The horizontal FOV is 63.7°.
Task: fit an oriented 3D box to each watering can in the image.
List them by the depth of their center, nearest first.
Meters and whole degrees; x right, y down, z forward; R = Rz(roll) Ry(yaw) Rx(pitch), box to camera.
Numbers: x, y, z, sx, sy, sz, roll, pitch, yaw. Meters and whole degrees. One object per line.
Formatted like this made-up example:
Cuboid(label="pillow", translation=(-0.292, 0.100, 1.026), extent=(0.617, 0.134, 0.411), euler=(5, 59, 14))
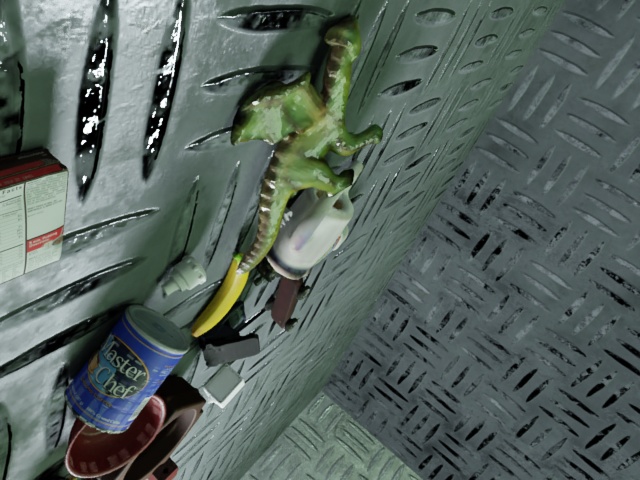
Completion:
Cuboid(label="watering can", translation=(0.003, -0.050, 0.997), extent=(0.221, 0.104, 0.352), euler=(-53, 180, 21))

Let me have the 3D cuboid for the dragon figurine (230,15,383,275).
Cuboid(label="dragon figurine", translation=(-0.049, -0.135, 0.739), extent=(0.411, 0.123, 0.240), euler=(-55, 147, -1))
